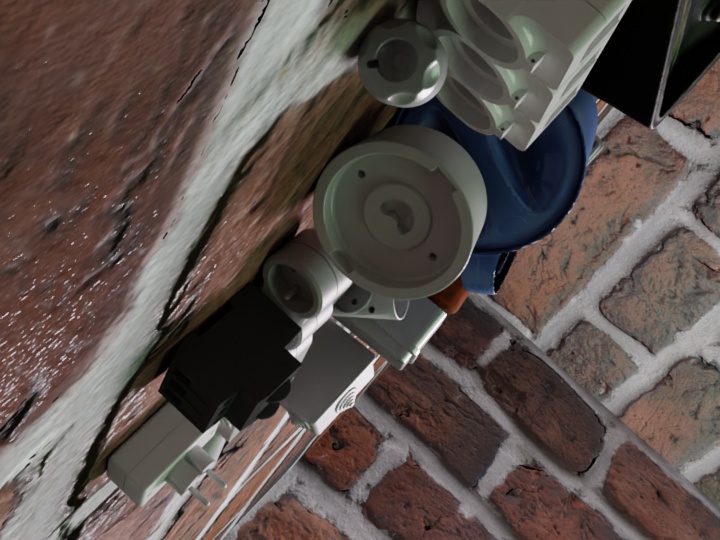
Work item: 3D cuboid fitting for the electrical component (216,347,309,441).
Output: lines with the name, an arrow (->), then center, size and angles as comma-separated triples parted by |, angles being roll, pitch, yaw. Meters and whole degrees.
electrical component -> -0.091, 0.086, 0.878 | 0.100, 0.048, 0.099 | -44, 172, -27

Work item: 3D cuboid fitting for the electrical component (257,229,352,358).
electrical component -> -0.042, 0.018, 0.786 | 0.074, 0.052, 0.138 | -42, 171, -40

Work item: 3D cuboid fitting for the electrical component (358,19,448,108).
electrical component -> 0.024, -0.105, 0.556 | 0.043, 0.043, 0.062 | -50, 174, 12

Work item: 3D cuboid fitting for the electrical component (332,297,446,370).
electrical component -> 0.015, 0.033, 0.965 | 0.057, 0.113, 0.078 | -50, 174, -9

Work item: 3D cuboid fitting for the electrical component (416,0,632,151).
electrical component -> 0.079, -0.128, 0.569 | 0.061, 0.089, 0.150 | -47, 173, -9

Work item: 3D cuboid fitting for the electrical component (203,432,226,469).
electrical component -> -0.132, 0.139, 0.956 | 0.065, 0.044, 0.044 | -55, 172, 14

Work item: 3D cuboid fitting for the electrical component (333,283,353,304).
electrical component -> 0.014, -0.018, 0.840 | 0.138, 0.074, 0.052 | -49, 173, 8

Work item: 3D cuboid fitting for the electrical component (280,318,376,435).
electrical component -> -0.044, 0.094, 1.007 | 0.099, 0.100, 0.048 | -46, 160, -17

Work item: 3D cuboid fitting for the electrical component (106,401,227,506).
electrical component -> -0.136, 0.146, 0.818 | 0.083, 0.076, 0.047 | -44, 172, -29

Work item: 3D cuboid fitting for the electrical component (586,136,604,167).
electrical component -> 0.176, -0.123, 1.119 | 0.108, 0.109, 0.056 | -48, 176, 3

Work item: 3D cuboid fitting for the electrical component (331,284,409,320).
electrical component -> 0.000, 0.000, 0.896 | 0.044, 0.077, 0.079 | 21, 72, -68

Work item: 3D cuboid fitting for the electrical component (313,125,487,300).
electrical component -> 0.030, -0.042, 0.698 | 0.108, 0.108, 0.060 | -53, 178, 34
